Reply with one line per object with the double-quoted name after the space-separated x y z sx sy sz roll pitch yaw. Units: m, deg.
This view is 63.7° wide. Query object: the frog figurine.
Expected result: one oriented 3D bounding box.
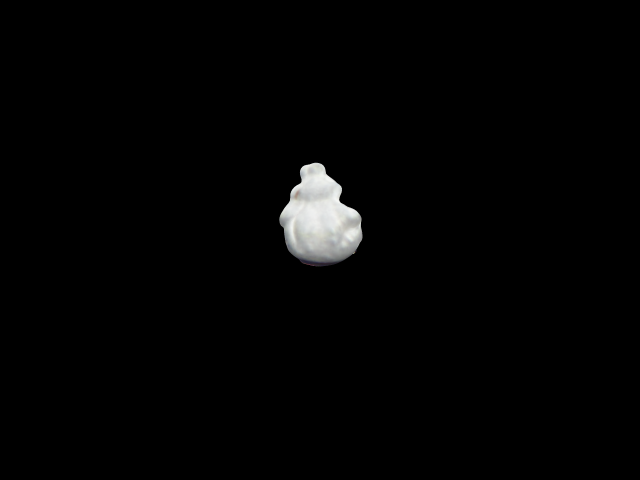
0.003 -0.043 0.850 0.138 0.156 0.125 10 26 22 "frog figurine"
